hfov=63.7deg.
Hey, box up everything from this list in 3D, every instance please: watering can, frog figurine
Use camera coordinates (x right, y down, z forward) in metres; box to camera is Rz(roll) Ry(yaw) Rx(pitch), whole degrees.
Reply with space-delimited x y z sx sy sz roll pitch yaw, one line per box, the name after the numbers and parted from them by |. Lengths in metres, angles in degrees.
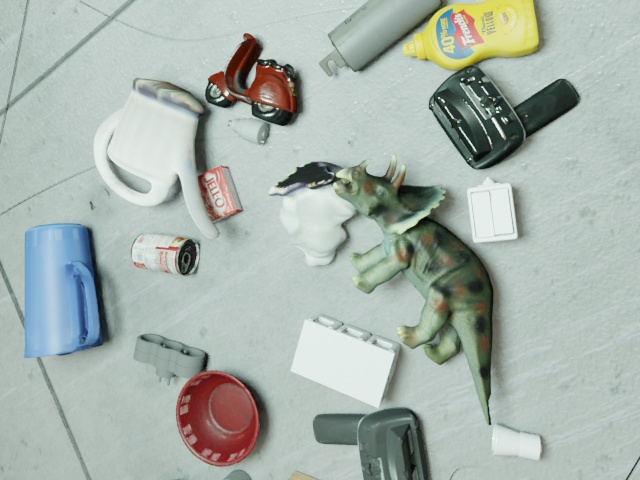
-0.269 -0.156 0.904 0.350 0.104 0.223 28 98 26 | watering can
0.003 -0.042 0.836 0.137 0.125 0.156 -17 121 10 | frog figurine
